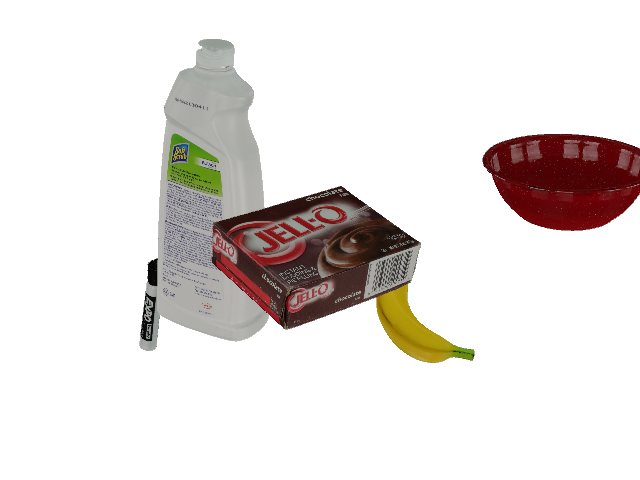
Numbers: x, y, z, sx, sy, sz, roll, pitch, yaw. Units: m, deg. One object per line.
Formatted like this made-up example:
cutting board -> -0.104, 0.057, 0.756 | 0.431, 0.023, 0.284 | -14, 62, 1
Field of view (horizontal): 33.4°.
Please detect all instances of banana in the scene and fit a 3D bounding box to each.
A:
banana -> 0.101, 0.091, 1.216 | 0.069, 0.037, 0.198 | 6, 24, -24

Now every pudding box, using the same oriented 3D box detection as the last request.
pudding box -> -0.004, 0.009, 0.721 | 0.113, 0.039, 0.090 | -16, 39, -34

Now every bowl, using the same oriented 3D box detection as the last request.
bowl -> 0.235, -0.052, 1.019 | 0.162, 0.055, 0.162 | -2, 24, 1

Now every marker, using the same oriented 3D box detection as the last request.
marker -> -0.180, 0.069, 1.145 | 0.020, 0.121, 0.020 | 8, 36, -6

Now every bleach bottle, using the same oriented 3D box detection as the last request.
bleach bottle -> -0.088, -0.044, 0.911 | 0.103, 0.251, 0.068 | 16, 27, 21
